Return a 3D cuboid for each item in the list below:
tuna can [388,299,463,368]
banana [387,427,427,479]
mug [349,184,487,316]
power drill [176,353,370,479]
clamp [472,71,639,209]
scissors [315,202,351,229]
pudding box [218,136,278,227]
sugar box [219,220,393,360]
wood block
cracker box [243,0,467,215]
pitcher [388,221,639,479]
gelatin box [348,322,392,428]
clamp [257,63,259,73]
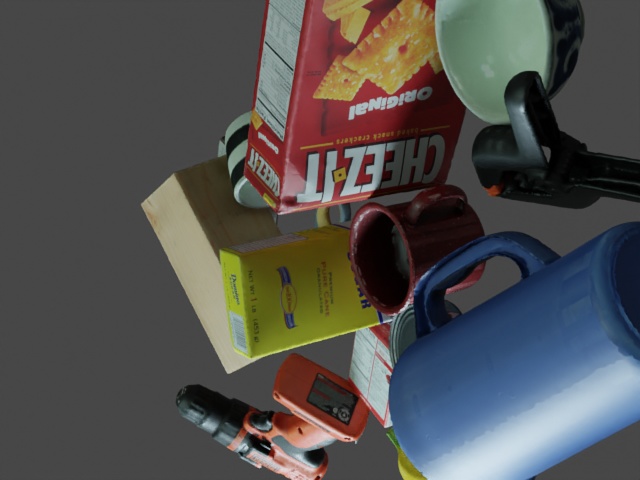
[{"bbox_3d":[0.095,0.093,0.923,0.086,0.033,0.086,4,95,63],"label":"tuna can"},{"bbox_3d":[0.115,0.193,0.929,0.069,0.037,0.198,62,150,0],"label":"banana"},{"bbox_3d":[0.085,0.000,0.868,0.093,0.081,0.117,55,144,35],"label":"mug"},{"bbox_3d":[-0.046,0.182,1.114,0.188,0.184,0.057,-44,20,54],"label":"power drill"},{"bbox_3d":[0.167,-0.047,0.698,0.210,0.164,0.036,150,144,-80],"label":"clamp"},{"bbox_3d":[-0.007,0.001,1.105,0.202,0.016,0.096,-5,95,61],"label":"scissors"},{"bbox_3d":[-0.081,-0.051,1.195,0.090,0.039,0.113,47,142,40],"label":"pudding box"},{"bbox_3d":[0.003,0.037,0.931,0.048,0.176,0.093,19,118,60],"label":"sugar box"},{"bbox_3d":[-0.091,0.024,1.131,0.091,0.090,0.206,-33,83,53],"label":"wood block"},{"bbox_3d":[0.039,-0.132,0.814,0.072,0.163,0.214,52,142,43],"label":"cracker box"},{"bbox_3d":[0.154,0.075,0.730,0.243,0.149,0.145,-46,17,53],"label":"pitcher"},{"bbox_3d":[0.061,0.120,1.014,0.073,0.030,0.089,48,140,45],"label":"gelatin box"},{"bbox_3d":[0.004,-0.127,1.012,0.171,0.039,0.120,63,146,12],"label":"clamp"}]
